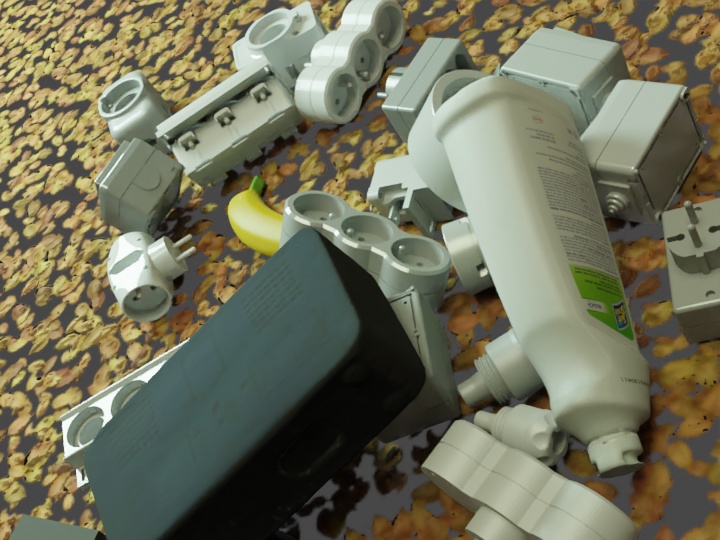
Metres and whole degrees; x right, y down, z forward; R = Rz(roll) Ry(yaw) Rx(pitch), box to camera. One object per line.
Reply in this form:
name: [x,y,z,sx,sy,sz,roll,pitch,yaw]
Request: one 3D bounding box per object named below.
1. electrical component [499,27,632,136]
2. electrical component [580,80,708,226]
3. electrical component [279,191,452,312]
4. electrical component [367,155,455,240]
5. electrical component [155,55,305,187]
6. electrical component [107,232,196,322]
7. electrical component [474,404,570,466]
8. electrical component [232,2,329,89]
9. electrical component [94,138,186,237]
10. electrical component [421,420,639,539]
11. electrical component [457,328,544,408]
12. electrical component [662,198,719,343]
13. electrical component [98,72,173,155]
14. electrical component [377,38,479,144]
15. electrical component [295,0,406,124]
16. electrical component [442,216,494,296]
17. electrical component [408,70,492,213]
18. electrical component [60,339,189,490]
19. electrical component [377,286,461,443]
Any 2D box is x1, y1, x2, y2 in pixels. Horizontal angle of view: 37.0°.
electrical component: [0.168,-0.142,0.823,0.061,0.061,0.096,-47,43,-16]
electrical component: [0.190,-0.078,0.754,0.061,0.061,0.096,16,64,42]
electrical component: [0.000,0.000,0.812,0.138,0.073,0.052,26,37,22]
electrical component: [0.043,-0.066,0.858,0.064,0.042,0.081,-8,50,31]
electrical component: [-0.119,-0.136,1.007,0.121,0.079,0.063,-33,72,6]
electrical component: [-0.180,-0.004,0.954,0.079,0.043,0.077,-32,42,6]
electrical component: [0.100,0.101,0.680,0.061,0.035,0.035,11,61,42]
electrical component: [-0.076,-0.218,1.061,0.089,0.055,0.050,-28,43,11]
electrical component: [-0.206,-0.071,0.996,0.061,0.061,0.096,-60,2,-22]
electrical component: [0.087,0.149,0.633,0.138,0.052,0.073,25,70,44]
electrical component: [0.094,0.068,0.706,0.062,0.043,0.043,-33,42,8]
electrical component: [0.214,-0.012,0.669,0.047,0.075,0.083,-15,47,24]
electrical component: [-0.230,-0.159,1.112,0.054,0.059,0.095,-33,43,5]
electrical component: [0.048,-0.155,0.928,0.076,0.047,0.083,14,63,41]
electrical component: [-0.021,-0.197,1.007,0.074,0.052,0.138,12,61,40]
electrical component: [0.091,-0.016,0.773,0.047,0.055,0.055,-23,44,11]
electrical component: [0.087,-0.090,0.806,0.060,0.108,0.108,127,155,-45]
electrical component: [-0.159,0.114,0.823,0.121,0.063,0.078,-31,43,8]
electrical component: [0.028,0.062,0.742,0.062,0.061,0.096,-23,44,16]
